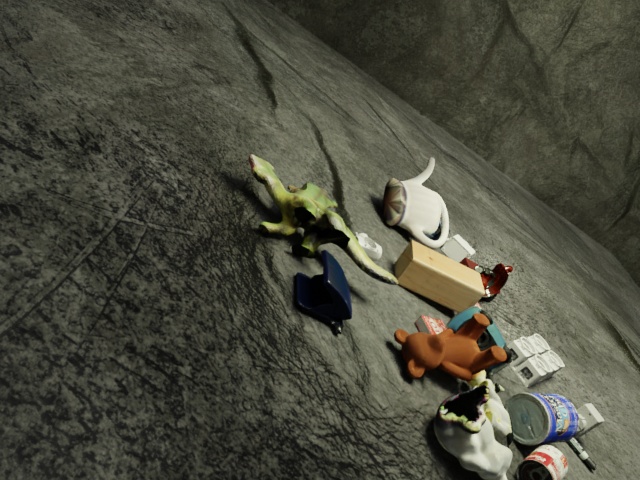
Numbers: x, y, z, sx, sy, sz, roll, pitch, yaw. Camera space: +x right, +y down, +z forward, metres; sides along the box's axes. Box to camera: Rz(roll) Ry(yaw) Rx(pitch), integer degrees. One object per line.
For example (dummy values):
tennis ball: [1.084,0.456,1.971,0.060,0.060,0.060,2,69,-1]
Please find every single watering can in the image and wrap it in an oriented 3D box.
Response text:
watering can: [0.296,-0.135,1.594,0.223,0.102,0.355,14,56,-24]

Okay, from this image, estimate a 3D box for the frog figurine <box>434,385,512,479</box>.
frog figurine: [0.277,0.365,0.933,0.139,0.122,0.158,-70,143,-71]

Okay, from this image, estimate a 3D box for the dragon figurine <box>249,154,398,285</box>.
dragon figurine: [0.004,-0.059,1.166,0.408,0.120,0.248,32,31,-13]
